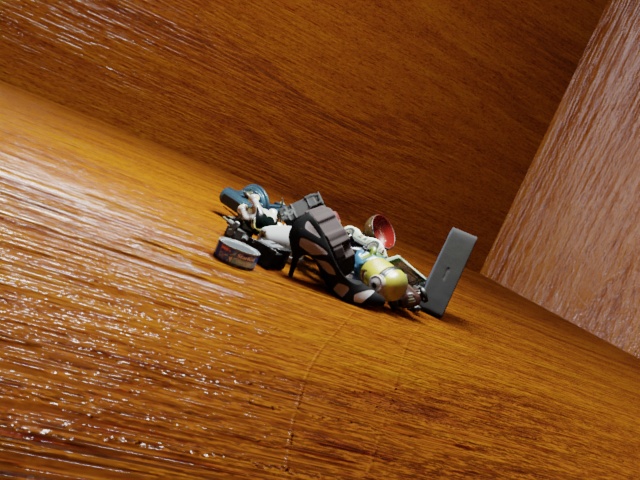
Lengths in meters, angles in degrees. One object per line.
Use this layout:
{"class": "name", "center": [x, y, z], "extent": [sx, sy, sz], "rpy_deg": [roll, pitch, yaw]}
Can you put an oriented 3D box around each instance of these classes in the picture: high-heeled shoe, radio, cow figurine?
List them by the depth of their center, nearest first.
{"class": "high-heeled shoe", "center": [0.044, 0.042, 1.131], "extent": [0.249, 0.145, 0.086], "rpy_deg": [20, 8, -12]}
{"class": "cow figurine", "center": [-0.127, -0.032, 1.328], "extent": [0.167, 0.068, 0.098], "rpy_deg": [42, 14, -49]}
{"class": "radio", "center": [0.335, 0.086, 1.426], "extent": [0.073, 0.229, 0.131], "rpy_deg": [25, 2, 12]}

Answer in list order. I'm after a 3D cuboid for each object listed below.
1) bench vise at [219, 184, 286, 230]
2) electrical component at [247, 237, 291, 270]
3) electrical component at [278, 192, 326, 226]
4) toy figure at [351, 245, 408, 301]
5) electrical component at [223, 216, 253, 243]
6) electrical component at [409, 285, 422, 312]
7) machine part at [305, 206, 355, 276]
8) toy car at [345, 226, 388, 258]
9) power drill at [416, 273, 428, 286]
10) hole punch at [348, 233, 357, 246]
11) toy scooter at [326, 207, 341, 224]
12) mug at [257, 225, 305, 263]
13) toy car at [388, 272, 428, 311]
{"class": "bench vise", "center": [-0.160, -0.086, 1.532], "extent": [0.224, 0.128, 0.240], "rpy_deg": [20, 14, 31]}
{"class": "electrical component", "center": [-0.104, 0.030, 1.153], "extent": [0.075, 0.047, 0.119], "rpy_deg": [27, 10, 25]}
{"class": "electrical component", "center": [-0.026, -0.042, 1.348], "extent": [0.058, 0.115, 0.134], "rpy_deg": [-109, 172, -46]}
{"class": "toy figure", "center": [0.130, 0.072, 1.232], "extent": [0.082, 0.089, 0.180], "rpy_deg": [59, -4, -34]}
{"class": "electrical component", "center": [-0.196, -0.026, 1.280], "extent": [0.078, 0.045, 0.102], "rpy_deg": [22, 7, 3]}
{"class": "electrical component", "center": [0.235, 0.142, 1.331], "extent": [0.021, 0.063, 0.094], "rpy_deg": [25, 5, -12]}
{"class": "machine part", "center": [0.021, 0.008, 1.244], "extent": [0.056, 0.179, 0.179], "rpy_deg": [-24, 24, -15]}
{"class": "toy car", "center": [0.130, 0.018, 1.549], "extent": [0.202, 0.056, 0.073], "rpy_deg": [31, -28, 50]}
{"class": "power drill", "center": [0.216, 0.096, 1.622], "extent": [0.207, 0.086, 0.232], "rpy_deg": [36, 14, 29]}
{"class": "hole punch", "center": [0.058, 0.039, 1.524], "extent": [0.115, 0.092, 0.142], "rpy_deg": [58, -15, -25]}
{"class": "toy scooter", "center": [-0.003, -0.004, 1.448], "extent": [0.135, 0.184, 0.075], "rpy_deg": [48, -26, 25]}
{"class": "mug", "center": [-0.089, 0.014, 1.251], "extent": [0.107, 0.080, 0.110], "rpy_deg": [10, 39, -33]}
{"class": "toy car", "center": [0.190, 0.116, 1.295], "extent": [0.089, 0.053, 0.202], "rpy_deg": [-16, 14, -4]}
